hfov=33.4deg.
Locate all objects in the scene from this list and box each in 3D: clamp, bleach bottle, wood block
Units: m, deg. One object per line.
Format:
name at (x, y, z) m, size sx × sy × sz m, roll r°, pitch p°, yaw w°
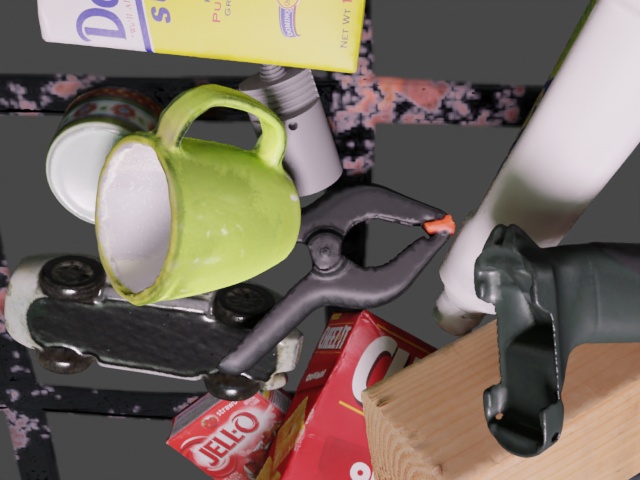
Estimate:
clamp at (-0.004, 0.001, 0.667) m, size 0.171 × 0.039 × 0.120 m, roll -22°, pitch 93°, yaw -1°
bleach bottle at (0.131, -0.039, 0.601) m, size 0.068 × 0.102 × 0.251 m, roll 32°, pitch 121°, yaw 6°
wood block at (0.138, 0.097, 0.631) m, size 0.205 × 0.091 × 0.090 m, roll -25°, pitch 133°, yaw -18°

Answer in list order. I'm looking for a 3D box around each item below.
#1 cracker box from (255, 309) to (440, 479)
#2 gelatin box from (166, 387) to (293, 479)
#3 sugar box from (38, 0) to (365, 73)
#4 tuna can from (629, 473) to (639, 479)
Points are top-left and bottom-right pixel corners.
cracker box at (0.042, 0.175, 0.695) m, size 0.164 × 0.072 × 0.213 m, roll 29°, pitch 77°, yaw -13°
gelatin box at (-0.057, 0.140, 0.782) m, size 0.089 × 0.030 × 0.073 m, roll -38°, pitch 112°, yaw 26°
sugar box at (-0.062, -0.147, 0.579) m, size 0.176 × 0.048 × 0.093 m, roll 5°, pitch 110°, yaw 0°
tuna can at (0.202, 0.130, 0.718) m, size 0.086 × 0.033 × 0.086 m, roll 31°, pitch 142°, yaw 27°
